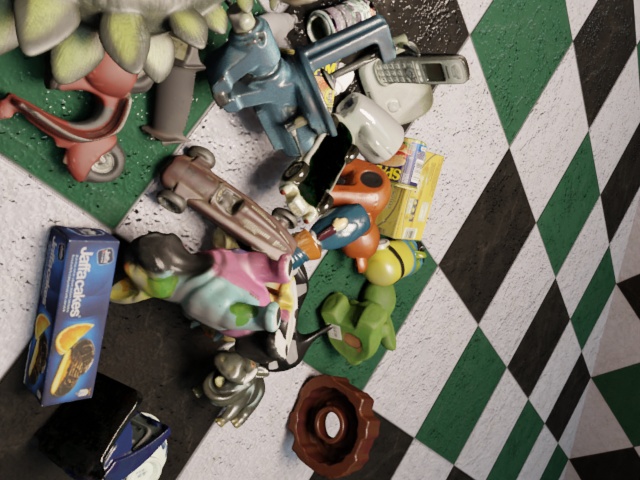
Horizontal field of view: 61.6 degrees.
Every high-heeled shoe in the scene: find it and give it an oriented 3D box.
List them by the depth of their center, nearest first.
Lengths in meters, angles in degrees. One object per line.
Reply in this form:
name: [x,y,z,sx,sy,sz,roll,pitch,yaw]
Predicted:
high-heeled shoe: [-0.078,0.101,0.867,0.145,0.086,0.248,-26,111,0]

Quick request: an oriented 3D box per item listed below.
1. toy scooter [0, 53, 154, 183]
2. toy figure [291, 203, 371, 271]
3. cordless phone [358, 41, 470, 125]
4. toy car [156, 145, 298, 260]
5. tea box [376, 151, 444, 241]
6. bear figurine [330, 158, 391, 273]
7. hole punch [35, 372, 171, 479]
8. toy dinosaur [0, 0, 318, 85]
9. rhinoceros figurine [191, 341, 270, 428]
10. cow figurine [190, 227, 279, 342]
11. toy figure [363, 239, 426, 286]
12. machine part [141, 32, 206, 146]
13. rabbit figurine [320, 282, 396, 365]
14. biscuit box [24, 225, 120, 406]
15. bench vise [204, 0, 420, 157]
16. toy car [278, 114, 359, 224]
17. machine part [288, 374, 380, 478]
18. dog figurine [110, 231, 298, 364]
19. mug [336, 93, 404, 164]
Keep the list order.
toy scooter: [-0.250,-0.152,0.552,0.135,0.075,0.183,12,102,-47]
toy figure: [-0.001,-0.001,0.774,0.154,0.058,0.064,-28,138,-12]
cordless phone: [0.164,-0.247,0.858,0.089,0.184,0.146,-53,137,-22]
toy car: [-0.113,-0.039,0.694,0.202,0.053,0.089,36,60,-14]
tea box: [0.162,-0.089,1.012,0.098,0.068,0.169,6,102,-47]
bear figurine: [0.048,-0.042,0.900,0.195,0.132,0.120,105,-5,-53]
hole punch: [-0.266,0.243,0.670,0.116,0.142,0.092,-57,143,-29]
toy dinosaur: [-0.223,-0.244,0.467,0.471,0.105,0.198,3,89,-21]
rhinoceros figurine: [-0.123,0.214,0.795,0.112,0.073,0.190,-37,156,-13]
cow figurine: [-0.120,0.064,0.773,0.127,0.086,0.194,-19,121,-45]
toy figure: [0.147,0.038,1.029,0.180,0.089,0.082,0,129,-53]
machine part: [-0.175,-0.181,0.624,0.039,0.084,0.138,-41,147,-60]
rabbit figurine: [0.102,0.146,1.021,0.170,0.121,0.158,-47,130,-43]
biscuit box: [-0.288,0.086,0.624,0.063,0.059,0.202,3,105,-47]
bench vise: [-0.010,-0.212,0.651,0.241,0.129,0.223,-23,132,3]
toy car: [0.000,-0.107,0.768,0.073,0.056,0.202,51,46,-27]
machine part: [0.025,0.338,0.983,0.056,0.180,0.179,24,89,-51]
dog figurine: [-0.142,0.066,0.664,0.191,0.219,0.108,88,14,-55]
mug: [0.075,-0.177,0.864,0.081,0.110,0.107,-34,130,25]
